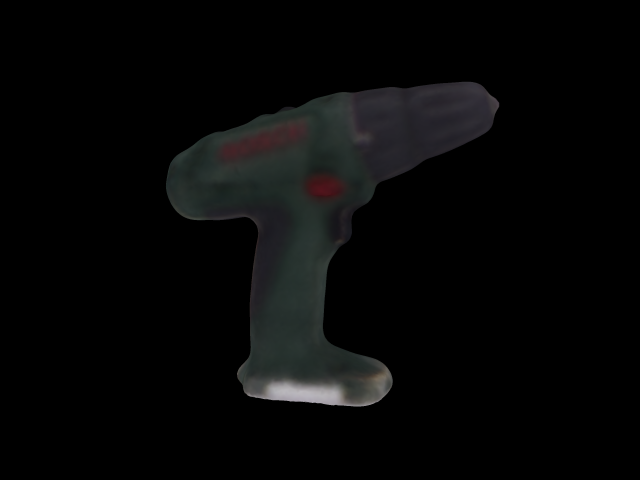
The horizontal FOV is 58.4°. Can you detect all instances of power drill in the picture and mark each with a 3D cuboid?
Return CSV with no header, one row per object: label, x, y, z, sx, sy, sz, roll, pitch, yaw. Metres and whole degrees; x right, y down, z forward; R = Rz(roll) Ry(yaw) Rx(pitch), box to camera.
power drill,0.004,0.001,0.400,0.229,0.208,0.076,1,4,16
